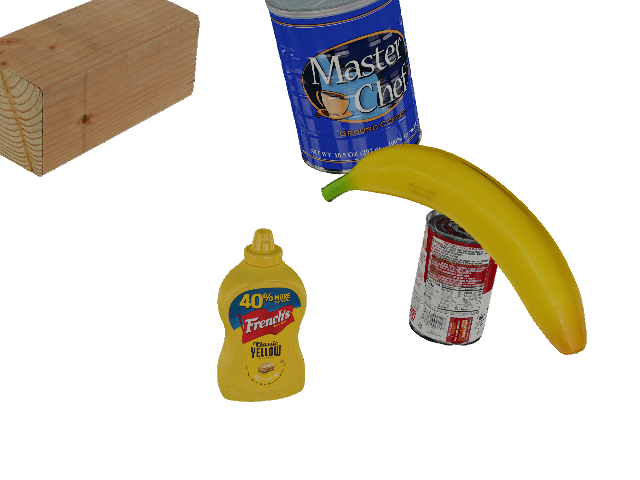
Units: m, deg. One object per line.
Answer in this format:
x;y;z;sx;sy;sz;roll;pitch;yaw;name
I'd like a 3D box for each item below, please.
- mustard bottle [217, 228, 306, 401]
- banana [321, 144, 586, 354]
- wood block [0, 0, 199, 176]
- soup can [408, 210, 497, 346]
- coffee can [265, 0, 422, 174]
-0.063;0.079;1.159;0.096;0.192;0.058;-3;21;-13;mustard bottle
0.095;-0.009;0.672;0.198;0.070;0.037;34;22;22;banana
-0.212;-0.152;0.978;0.090;0.091;0.205;28;40;21;wood block
0.116;0.032;0.920;0.068;0.102;0.068;7;24;-3;soup can
0.021;-0.139;0.852;0.103;0.140;0.103;-10;32;6;coffee can
